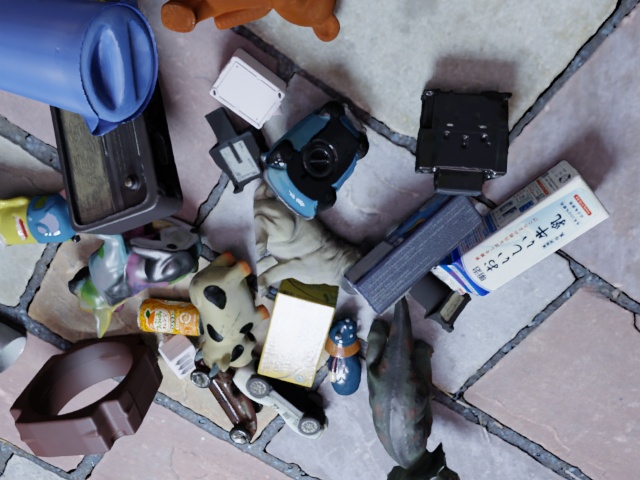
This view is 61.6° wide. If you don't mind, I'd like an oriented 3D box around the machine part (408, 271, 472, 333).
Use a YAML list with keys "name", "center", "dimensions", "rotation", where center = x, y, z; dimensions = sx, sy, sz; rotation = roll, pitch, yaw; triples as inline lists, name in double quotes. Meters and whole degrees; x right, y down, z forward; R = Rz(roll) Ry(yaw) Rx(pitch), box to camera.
- name: "machine part"
  center: [0.166, 0.070, 0.821]
  dimensions: [0.139, 0.039, 0.084]
  rotation: [41, 71, -5]

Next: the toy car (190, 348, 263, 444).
- name: "toy car"
  center: [-0.155, 0.265, 0.939]
  dimensions: [0.053, 0.089, 0.202]
  rotation: [-20, 111, 20]

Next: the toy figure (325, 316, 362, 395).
- name: "toy figure"
  center: [0.038, 0.189, 0.894]
  dimensions: [0.058, 0.064, 0.154]
  rotation: [6, 119, 20]

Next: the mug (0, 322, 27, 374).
- name: "mug"
  center: [-0.602, 0.185, 0.948]
  dimensions: [0.107, 0.109, 0.080]
  rotation: [31, 121, 6]

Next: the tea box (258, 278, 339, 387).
- name: "tea box"
  center: [-0.036, 0.148, 0.879]
  dimensions: [0.098, 0.068, 0.169]
  rotation: [17, 118, -1]

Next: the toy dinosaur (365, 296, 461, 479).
- name: "toy dinosaur"
  center: [0.131, 0.263, 0.849]
  dimensions: [0.131, 0.192, 0.404]
  rotation: [-12, 115, 10]

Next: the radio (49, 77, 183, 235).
- name: "radio"
  center: [-0.272, -0.129, 0.714]
  dimensions: [0.131, 0.073, 0.229]
  rotation: [-14, 86, 11]

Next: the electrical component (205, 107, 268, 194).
- name: "electrical component"
  center: [-0.118, -0.132, 0.761]
  dimensions: [0.075, 0.048, 0.119]
  rotation: [-25, 110, 18]

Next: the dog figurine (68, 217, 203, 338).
- name: "dog figurine"
  center: [-0.296, 0.061, 0.850]
  dimensions: [0.191, 0.108, 0.219]
  rotation: [19, 121, -6]

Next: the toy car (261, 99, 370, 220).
- name: "toy car"
  center: [-0.016, -0.110, 0.725]
  dimensions: [0.109, 0.103, 0.161]
  rotation: [44, 73, -25]

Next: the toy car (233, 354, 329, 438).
- name: "toy car"
  center: [-0.064, 0.273, 0.942]
  dimensions: [0.201, 0.073, 0.056]
  rotation: [41, 110, -13]

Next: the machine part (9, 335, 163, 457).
- name: "machine part"
  center: [-0.383, 0.257, 0.900]
  dimensions: [0.202, 0.201, 0.087]
  rotation: [-9, 117, 11]

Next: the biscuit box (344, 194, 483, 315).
- name: "biscuit box"
  center: [0.132, 0.012, 0.753]
  dimensions: [0.203, 0.059, 0.062]
  rotation: [-40, 108, -4]

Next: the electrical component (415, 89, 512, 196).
- name: "electrical component"
  center: [0.184, -0.125, 0.699]
  dimensions: [0.115, 0.058, 0.134]
  rotation: [3, 91, 6]

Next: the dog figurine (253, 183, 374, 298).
- name: "dog figurine"
  center: [-0.002, -0.002, 0.796]
  dimensions: [0.191, 0.121, 0.172]
  rotation: [-5, 121, -6]

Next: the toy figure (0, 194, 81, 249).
- name: "toy figure"
  center: [-0.438, -0.029, 0.833]
  dimensions: [0.180, 0.089, 0.082]
  rotation: [-8, 88, 0]

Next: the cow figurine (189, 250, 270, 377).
- name: "cow figurine"
  center: [-0.150, 0.127, 0.845]
  dimensions: [0.127, 0.086, 0.194]
  rotation: [-32, 129, -24]

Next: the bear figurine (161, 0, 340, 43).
- name: "bear figurine"
  center: [-0.072, -0.296, 0.633]
  dimensions: [0.196, 0.132, 0.120]
  rotation: [15, 121, 6]
